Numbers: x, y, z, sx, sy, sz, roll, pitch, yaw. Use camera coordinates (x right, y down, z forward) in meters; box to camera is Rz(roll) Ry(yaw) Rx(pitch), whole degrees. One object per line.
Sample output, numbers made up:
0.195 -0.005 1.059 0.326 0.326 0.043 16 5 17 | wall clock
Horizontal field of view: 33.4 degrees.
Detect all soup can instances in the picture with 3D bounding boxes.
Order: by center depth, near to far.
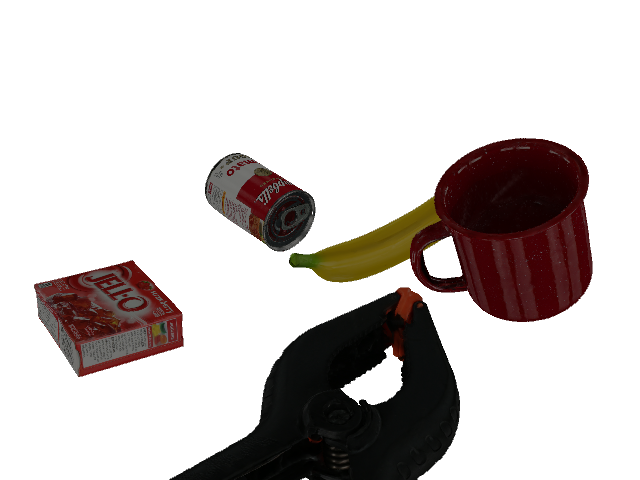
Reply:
-0.063 -0.041 1.104 0.068 0.068 0.102 0 26 -47 | soup can

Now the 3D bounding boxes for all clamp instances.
0.013 0.085 0.407 0.120 0.039 0.171 27 50 20 | clamp

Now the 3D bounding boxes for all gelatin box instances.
-0.142 0.049 0.710 0.073 0.030 0.089 -14 30 -26 | gelatin box

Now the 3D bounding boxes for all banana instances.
0.073 -0.008 0.910 0.198 0.037 0.069 -27 -18 10 | banana

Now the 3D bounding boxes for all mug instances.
0.113 0.001 0.666 0.117 0.081 0.093 -20 39 1 | mug
